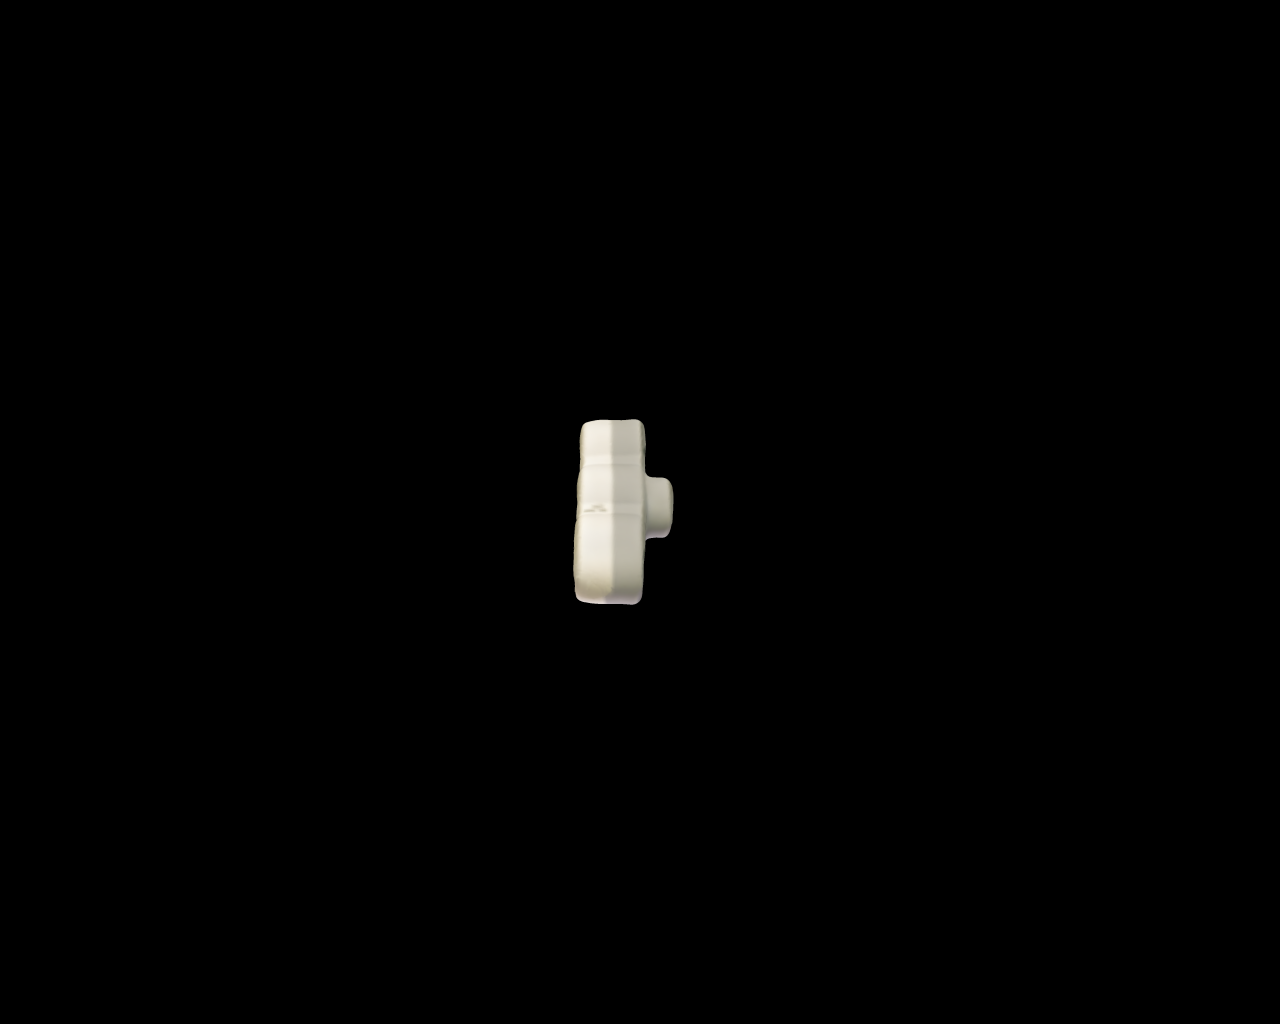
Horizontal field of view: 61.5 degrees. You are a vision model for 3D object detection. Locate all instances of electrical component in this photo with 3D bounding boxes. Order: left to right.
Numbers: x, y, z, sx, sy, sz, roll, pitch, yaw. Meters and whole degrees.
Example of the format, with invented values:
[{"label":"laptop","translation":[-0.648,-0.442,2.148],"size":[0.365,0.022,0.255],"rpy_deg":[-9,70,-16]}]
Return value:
[{"label":"electrical component","translation":[0.001,-0.003,0.650],"size":[0.074,0.052,0.138],"rpy_deg":[0,44,0]}]
